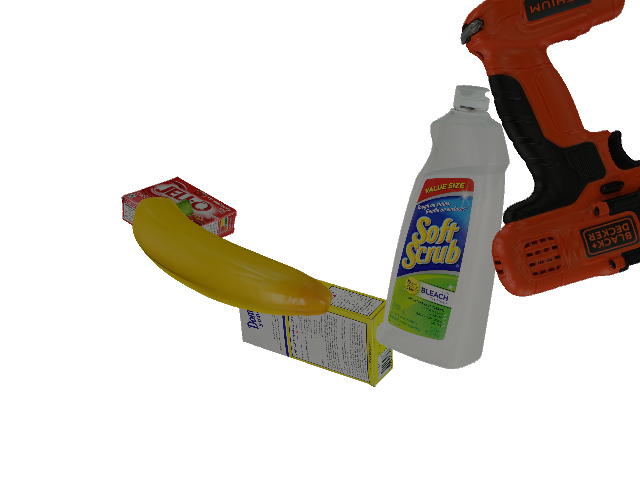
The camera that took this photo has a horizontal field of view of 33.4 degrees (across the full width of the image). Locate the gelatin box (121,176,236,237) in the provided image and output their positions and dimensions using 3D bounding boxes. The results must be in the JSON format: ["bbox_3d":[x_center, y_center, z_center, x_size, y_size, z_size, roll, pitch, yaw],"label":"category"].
[{"bbox_3d":[-0.139,-0.026,1.042,0.089,0.030,0.073,30,36,32],"label":"gelatin box"}]

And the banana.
[{"bbox_3d":[-0.072,0.005,0.686,0.069,0.037,0.198,-16,29,-29],"label":"banana"}]

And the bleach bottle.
[{"bbox_3d":[0.115,-0.016,0.971,0.103,0.251,0.067,19,21,37],"label":"bleach bottle"}]

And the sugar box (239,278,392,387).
[{"bbox_3d":[-0.007,0.089,1.164,0.176,0.093,0.048,18,37,31],"label":"sugar box"}]

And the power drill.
[{"bbox_3d":[0.178,-0.073,0.666,0.184,0.187,0.057,-17,-2,-5],"label":"power drill"}]
